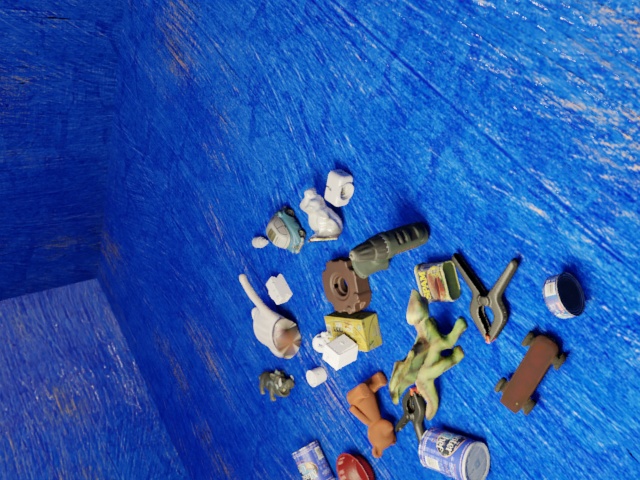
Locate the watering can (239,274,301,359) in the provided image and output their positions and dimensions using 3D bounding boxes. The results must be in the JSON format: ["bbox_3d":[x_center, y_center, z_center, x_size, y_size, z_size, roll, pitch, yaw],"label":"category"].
[{"bbox_3d":[-0.181,0.287,1.830,0.225,0.105,0.342,12,127,51],"label":"watering can"}]

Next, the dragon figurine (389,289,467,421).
[{"bbox_3d":[0.234,0.305,1.232,0.123,0.244,0.405,17,111,43],"label":"dragon figurine"}]

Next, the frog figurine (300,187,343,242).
[{"bbox_3d":[0.005,-0.076,1.515,0.122,0.137,0.160,-4,87,8],"label":"frog figurine"}]
